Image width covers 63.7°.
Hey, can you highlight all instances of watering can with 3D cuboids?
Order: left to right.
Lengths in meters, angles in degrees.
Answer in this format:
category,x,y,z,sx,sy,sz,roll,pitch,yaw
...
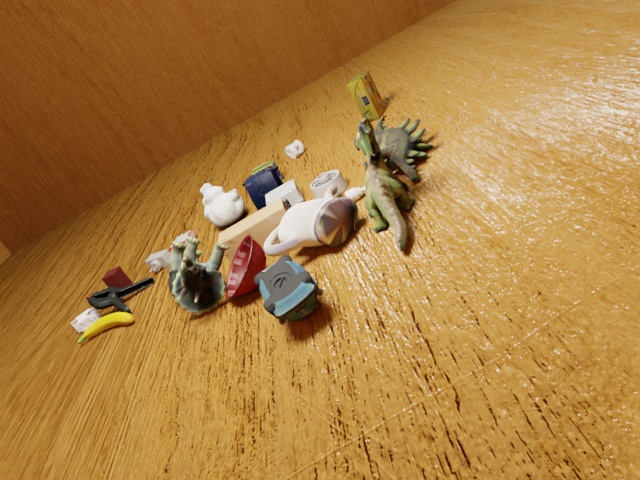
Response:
category,x,y,z,sx,sy,sz,roll,pitch,yaw
watering can,0.004,-0.066,1.305,0.223,0.102,0.354,-5,30,44

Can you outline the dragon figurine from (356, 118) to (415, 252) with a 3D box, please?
category,x,y,z,sx,sy,sz,roll,pitch,yaw
dragon figurine,0.128,-0.156,1.178,0.122,0.239,0.417,-23,22,7

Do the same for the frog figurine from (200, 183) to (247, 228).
category,x,y,z,sx,sy,sz,roll,pitch,yaw
frog figurine,-0.335,-0.124,1.747,0.136,0.157,0.125,-25,25,15
